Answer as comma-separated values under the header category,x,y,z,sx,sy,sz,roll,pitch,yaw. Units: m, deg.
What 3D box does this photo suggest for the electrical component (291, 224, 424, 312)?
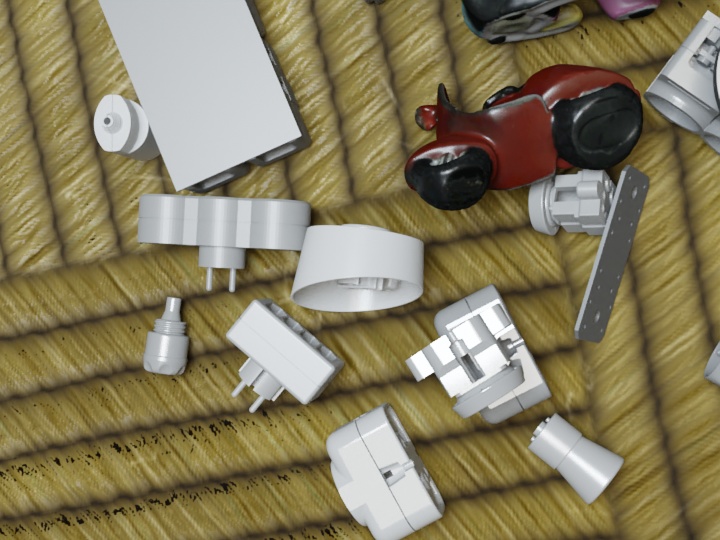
category,x,y,z,sx,sy,sz,roll,pitch,yaw
electrical component,0.000,0.000,0.815,0.099,0.099,0.064,6,84,8

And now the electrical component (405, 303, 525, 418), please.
category,x,y,z,sx,sy,sz,roll,pitch,yaw
electrical component,0.081,0.068,0.766,0.078,0.058,0.057,-33,83,6

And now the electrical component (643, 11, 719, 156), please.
category,x,y,z,sx,sy,sz,roll,pitch,yaw
electrical component,0.287,-0.110,0.777,0.150,0.089,0.061,37,94,7

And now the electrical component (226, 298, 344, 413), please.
category,x,y,z,sx,sy,sz,roll,pitch,yaw
electrical component,-0.070,0.077,0.847,0.083,0.047,0.075,40,96,7

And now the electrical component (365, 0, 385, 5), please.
category,x,y,z,sx,sy,sz,roll,pitch,yaw
electrical component,0.005,-0.270,0.808,0.056,0.109,0.108,-25,86,4

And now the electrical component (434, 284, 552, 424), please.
category,x,y,z,sx,sy,sz,roll,pitch,yaw
electrical component,0.098,0.066,0.821,0.059,0.054,0.095,-28,86,7

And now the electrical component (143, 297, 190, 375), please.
category,x,y,z,sx,sy,sz,roll,pitch,yaw
electrical component,-0.154,0.053,0.866,0.035,0.035,0.061,8,87,8

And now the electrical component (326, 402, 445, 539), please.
category,x,y,z,sx,sy,sz,roll,pitch,yaw
electrical component,0.017,0.159,0.831,0.059,0.054,0.095,-30,86,7

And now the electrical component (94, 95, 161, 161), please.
category,x,y,z,sx,sy,sz,roll,pitch,yaw
electrical component,-0.184,-0.112,0.847,0.043,0.081,0.043,0,90,8

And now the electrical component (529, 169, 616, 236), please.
category,x,y,z,sx,sy,sz,roll,pitch,yaw
electrical component,0.160,-0.050,0.811,0.055,0.066,0.048,0,73,28

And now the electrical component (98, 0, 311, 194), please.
category,x,y,z,sx,sy,sz,roll,pitch,yaw
electrical component,-0.124,-0.166,0.849,0.105,0.060,0.186,-23,87,7

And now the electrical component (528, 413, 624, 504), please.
category,x,y,z,sx,sy,sz,roll,pitch,yaw
electrical component,0.162,0.140,0.819,0.065,0.044,0.044,38,95,12

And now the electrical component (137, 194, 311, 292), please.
category,x,y,z,sx,sy,sz,roll,pitch,yaw
electrical component,-0.108,-0.020,0.850,0.138,0.052,0.073,3,90,9

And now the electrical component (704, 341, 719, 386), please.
category,x,y,z,sx,sy,sz,roll,pitch,yaw
electrical component,0.309,0.065,0.795,0.077,0.044,0.079,29,98,7
